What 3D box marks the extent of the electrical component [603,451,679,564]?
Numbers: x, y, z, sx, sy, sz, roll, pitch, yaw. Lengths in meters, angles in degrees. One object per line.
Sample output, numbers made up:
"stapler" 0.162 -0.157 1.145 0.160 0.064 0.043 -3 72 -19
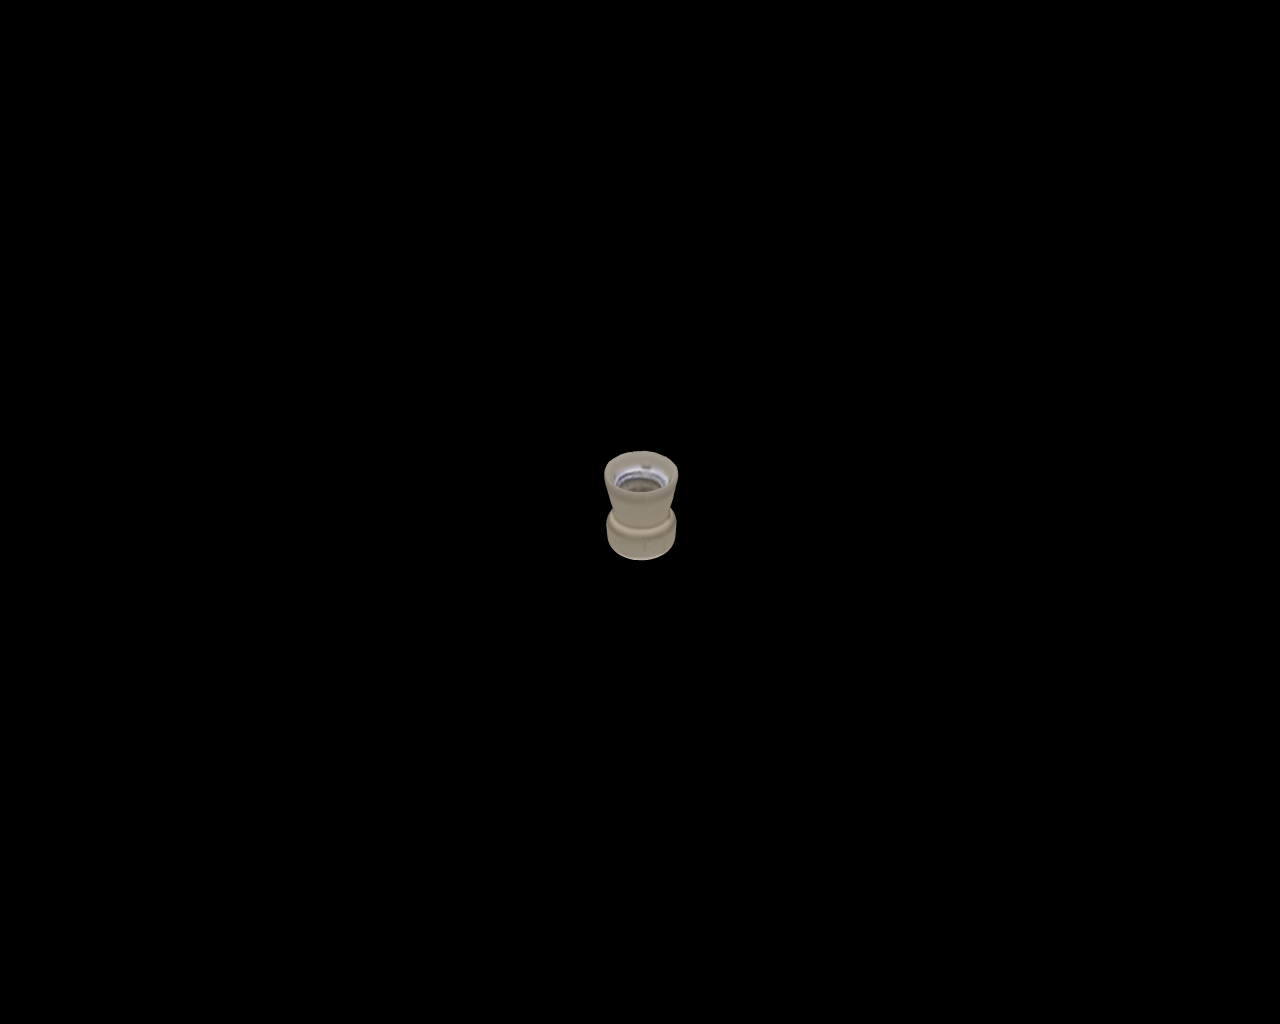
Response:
"electrical component" 0.001 -0.003 0.650 0.045 0.055 0.045 0 37 0
